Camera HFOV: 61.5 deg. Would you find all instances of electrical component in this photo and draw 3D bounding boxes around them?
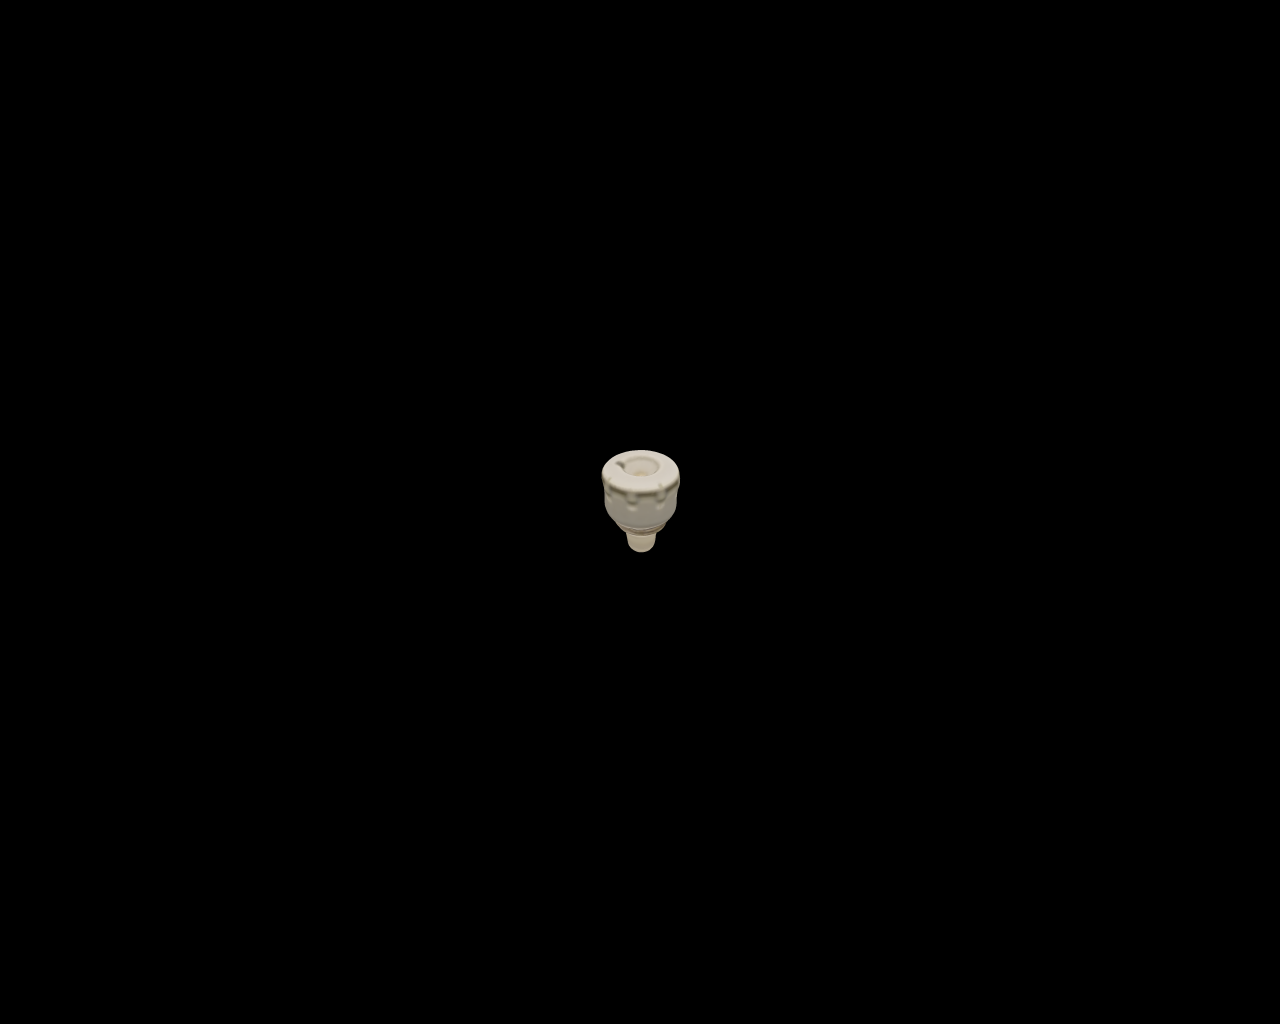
[{"bbox_3d":[0.001,-0.003,0.650,0.048,0.062,0.048,0,34,0],"label":"electrical component"}]
